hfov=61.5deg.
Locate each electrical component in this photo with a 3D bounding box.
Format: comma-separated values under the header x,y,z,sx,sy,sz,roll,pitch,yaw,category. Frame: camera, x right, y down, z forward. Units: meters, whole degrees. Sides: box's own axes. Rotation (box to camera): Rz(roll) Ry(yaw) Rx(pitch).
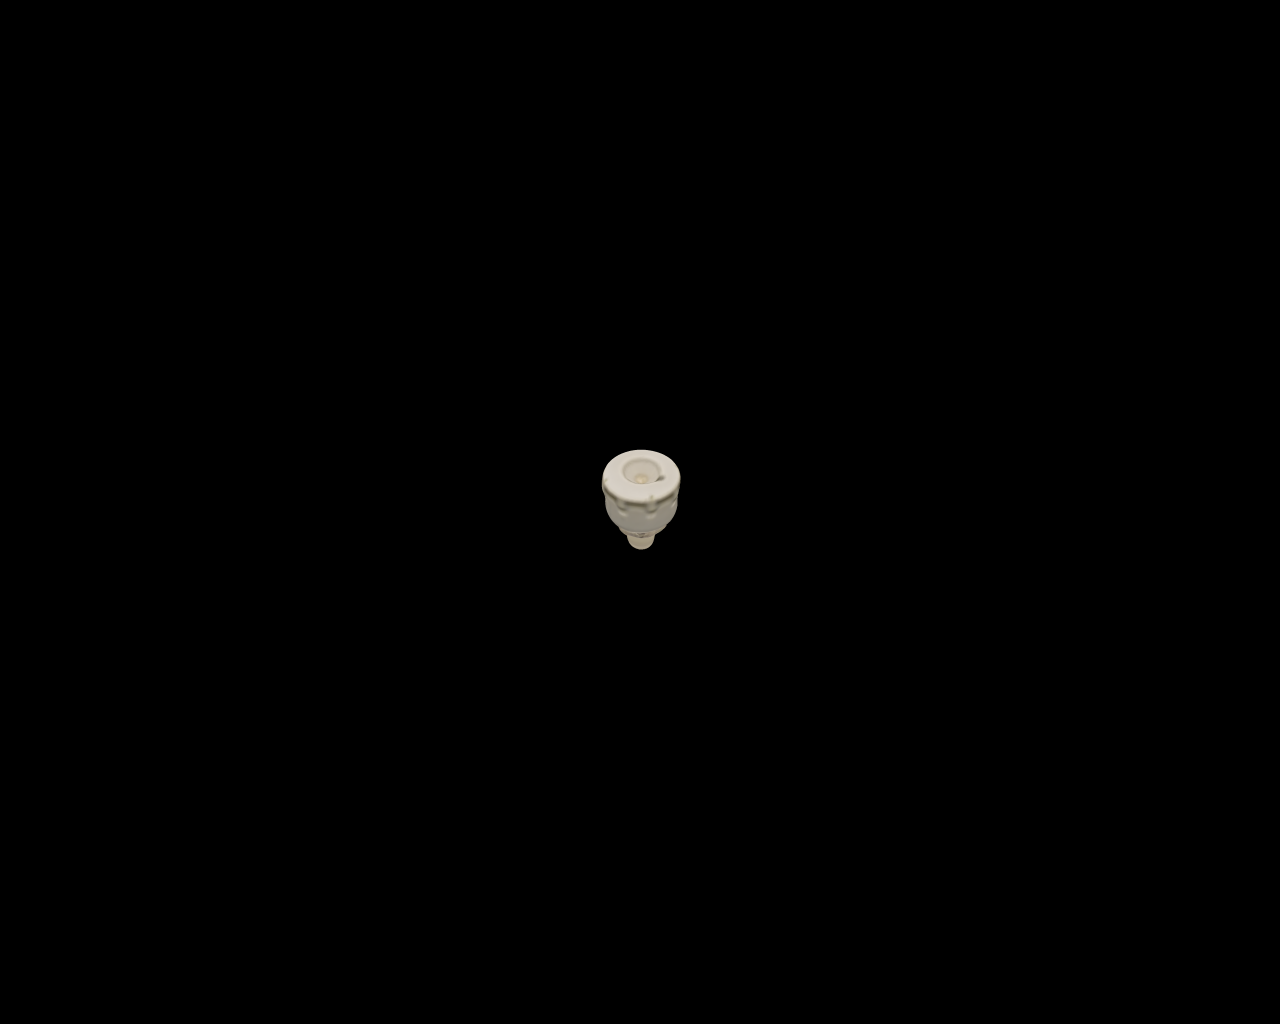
x,y,z,sx,sy,sz,roll,pitch,yaw,category
0.001,-0.003,0.650,0.048,0.062,0.048,0,43,0,electrical component
